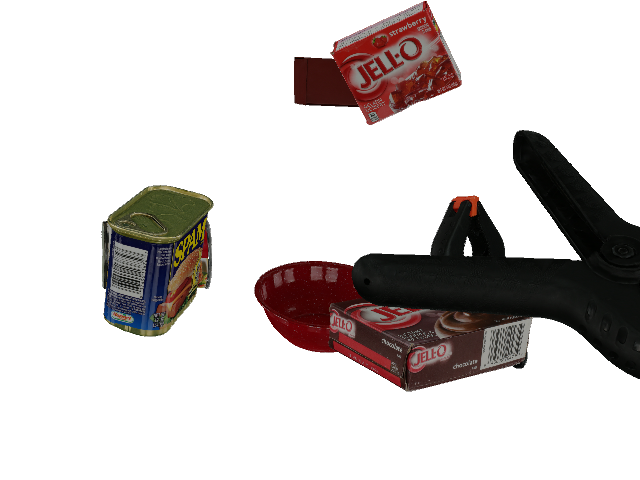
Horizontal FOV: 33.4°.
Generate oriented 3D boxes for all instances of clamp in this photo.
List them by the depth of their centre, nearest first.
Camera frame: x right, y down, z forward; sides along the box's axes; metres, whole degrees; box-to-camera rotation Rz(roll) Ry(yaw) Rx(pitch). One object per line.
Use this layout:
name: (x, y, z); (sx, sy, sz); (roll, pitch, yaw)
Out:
clamp: (0.131, 0.022, 0.508); (0.164, 0.036, 0.210); (-32, 48, -33)
clamp: (0.129, 0.048, 0.964); (0.120, 0.171, 0.039); (-16, 6, -39)

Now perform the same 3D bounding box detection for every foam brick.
foam brick: (0.014, -0.173, 1.165); (0.078, 0.051, 0.053); (0, 11, -15)

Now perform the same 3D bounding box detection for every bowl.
bowl: (0.003, 0.083, 1.234); (0.162, 0.055, 0.162); (4, 25, -2)

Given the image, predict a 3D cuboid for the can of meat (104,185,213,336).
can of meat: (-0.125, 0.015, 0.817); (0.057, 0.084, 0.102); (14, 22, 9)

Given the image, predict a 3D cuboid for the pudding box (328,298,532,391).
pudding box: (0.075, 0.064, 0.743); (0.113, 0.039, 0.090); (-6, 19, -34)

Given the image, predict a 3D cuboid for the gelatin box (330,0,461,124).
gelatin box: (0.064, -0.148, 0.896); (0.089, 0.073, 0.030); (-22, 25, 18)

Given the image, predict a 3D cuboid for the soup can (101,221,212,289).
soup can: (-0.161, 0.014, 1.041); (0.102, 0.068, 0.068); (0, 0, -13)
